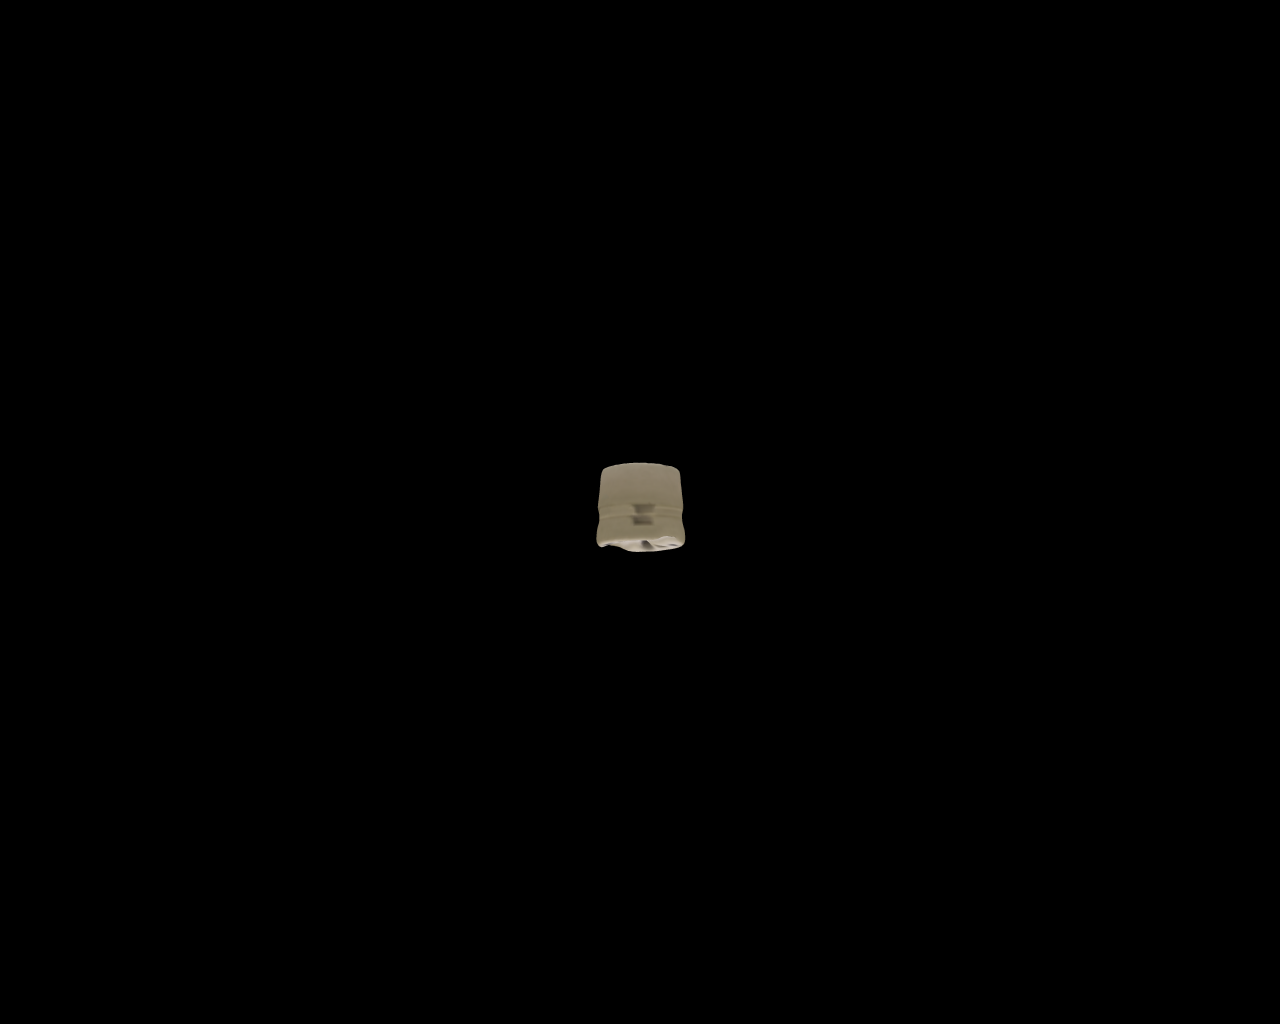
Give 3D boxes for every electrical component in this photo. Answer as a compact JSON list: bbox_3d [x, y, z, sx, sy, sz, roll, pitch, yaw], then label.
[{"bbox_3d":[0.001,-0.003,0.650,0.055,0.047,0.055,0,-9,0],"label":"electrical component"}]
